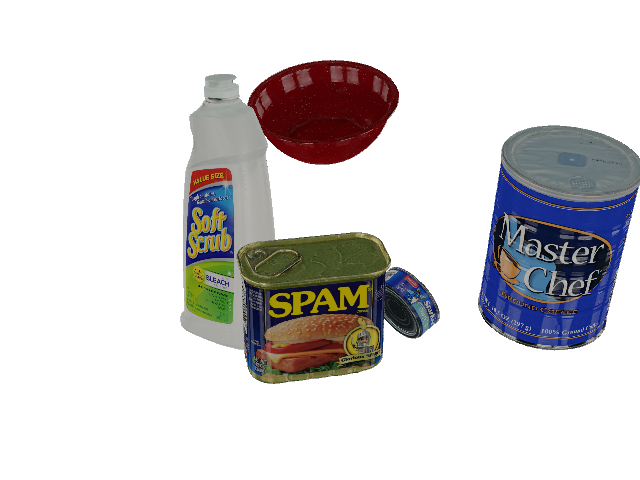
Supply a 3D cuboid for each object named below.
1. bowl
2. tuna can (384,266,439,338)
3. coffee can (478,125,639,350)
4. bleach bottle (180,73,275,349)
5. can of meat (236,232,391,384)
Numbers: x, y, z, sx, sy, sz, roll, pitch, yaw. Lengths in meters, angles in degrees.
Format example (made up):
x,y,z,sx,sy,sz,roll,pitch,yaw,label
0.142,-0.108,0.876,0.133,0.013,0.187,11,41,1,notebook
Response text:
x,y,z,sx,sy,sz,roll,pitch,yaw,label
0.004,-0.129,1.145,0.162,0.055,0.162,-4,40,3,bowl
0.101,0.076,1.285,0.033,0.086,0.086,-38,17,-22,tuna can
0.180,-0.002,0.815,0.103,0.140,0.103,2,34,-2,coffee can
-0.090,-0.029,0.989,0.103,0.251,0.067,16,28,38,bleach bottle
-0.005,0.047,0.737,0.102,0.084,0.057,-6,30,-10,can of meat
